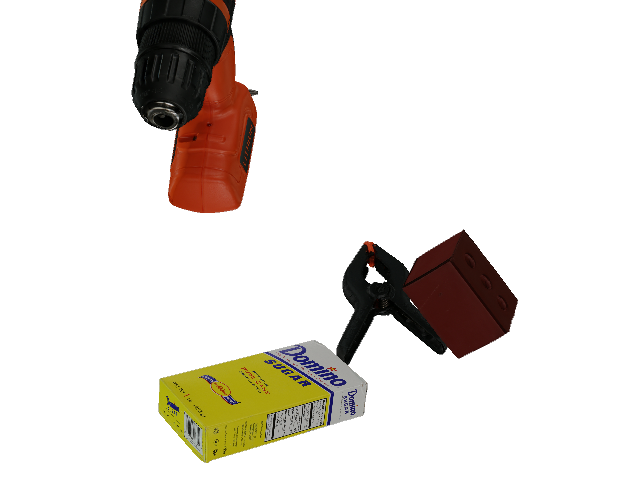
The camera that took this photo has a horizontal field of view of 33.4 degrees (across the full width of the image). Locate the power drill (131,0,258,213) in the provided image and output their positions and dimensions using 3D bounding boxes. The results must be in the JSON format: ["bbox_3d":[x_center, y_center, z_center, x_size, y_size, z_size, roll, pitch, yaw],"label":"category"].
[{"bbox_3d":[-0.077,-0.101,0.679,0.057,0.184,0.188,6,-34,2],"label":"power drill"}]

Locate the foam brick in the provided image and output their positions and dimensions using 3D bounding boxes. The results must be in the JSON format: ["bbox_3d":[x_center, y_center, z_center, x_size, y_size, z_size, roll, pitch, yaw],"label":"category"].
[{"bbox_3d":[0.112,0.043,0.849,0.051,0.078,0.053,-33,12,30],"label":"foam brick"}]

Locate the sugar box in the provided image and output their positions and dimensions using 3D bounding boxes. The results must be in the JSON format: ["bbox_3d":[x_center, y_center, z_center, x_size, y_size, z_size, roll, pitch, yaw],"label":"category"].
[{"bbox_3d":[-0.053,0.147,1.004,0.175,0.048,0.093,-14,32,-32],"label":"sugar box"}]

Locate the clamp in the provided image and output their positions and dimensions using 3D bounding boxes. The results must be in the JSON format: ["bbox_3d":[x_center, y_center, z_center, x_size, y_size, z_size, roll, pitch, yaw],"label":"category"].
[{"bbox_3d":[0.078,0.070,1.192,0.120,0.171,0.039,4,-43,-3],"label":"clamp"}]
